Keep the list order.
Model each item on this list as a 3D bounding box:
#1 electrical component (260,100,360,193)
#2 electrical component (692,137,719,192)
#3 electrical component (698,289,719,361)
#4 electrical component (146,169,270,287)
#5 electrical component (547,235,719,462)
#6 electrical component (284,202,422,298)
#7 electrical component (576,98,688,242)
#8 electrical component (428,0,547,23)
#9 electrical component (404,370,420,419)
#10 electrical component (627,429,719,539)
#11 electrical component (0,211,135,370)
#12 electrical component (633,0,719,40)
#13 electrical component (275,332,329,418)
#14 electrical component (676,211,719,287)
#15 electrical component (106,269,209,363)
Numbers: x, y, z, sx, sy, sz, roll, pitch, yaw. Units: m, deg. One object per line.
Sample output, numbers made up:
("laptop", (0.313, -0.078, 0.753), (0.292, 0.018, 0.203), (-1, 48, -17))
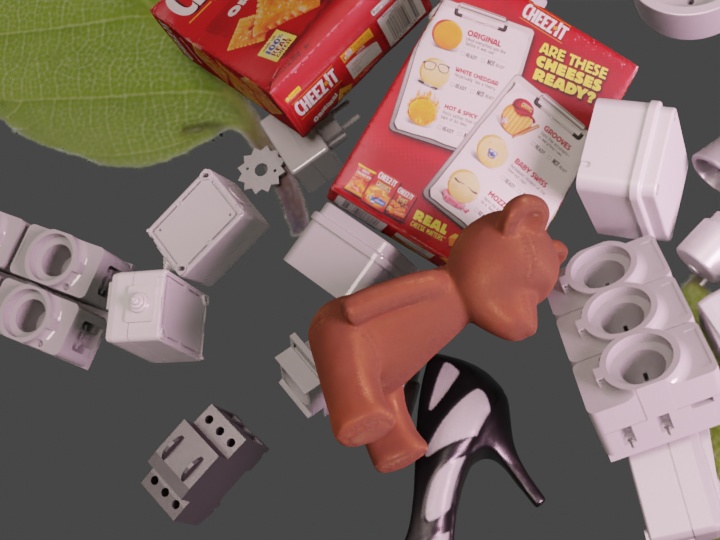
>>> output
("electrical component", (-0.036, -0.121, 0.956), (0.077, 0.047, 0.065), (-35, 65, 5))
("electrical component", (0.297, -0.096, 0.836), (0.065, 0.044, 0.044), (-45, 64, -5))
("electrical component", (0.283, 0.047, 0.780), (0.061, 0.062, 0.096), (-31, 65, 7))
("electrical component", (-0.137, -0.031, 0.957), (0.096, 0.061, 0.061), (-45, 64, 9))
("electrical component", (0.195, 0.049, 0.774), (0.089, 0.061, 0.150), (-22, 37, 11))
("electrical component", (0.000, 0.000, 0.867), (0.078, 0.113, 0.057), (35, 89, 26))
("electrical component", (0.210, -0.074, 0.819), (0.057, 0.113, 0.078), (10, 76, 25))
("electrical component", (0.109, -0.230, 0.941), (0.089, 0.050, 0.055), (-43, 65, 2))
("electrical component", (0.030, 0.087, 0.866), (0.040, 0.040, 0.078), (12, 76, 22))
("electrical component", (0.225, 0.145, 0.767), (0.061, 0.062, 0.096), (-16, 68, 13))
("electrical component", (-0.320, 0.009, 1.004), (0.186, 0.060, 0.105), (18, 79, 23))
("electrical component", (0.273, -0.241, 0.882), (0.108, 0.060, 0.108), (-6, 70, 17))
("electrical component", (-0.030, 0.079, 0.875), (0.064, 0.081, 0.042), (-32, 63, -19))
("electrical component", (0.277, -0.026, 0.819), (0.078, 0.040, 0.040), (-47, 64, 0))
("electrical component", (-0.179, 0.039, 0.924), (0.061, 0.096, 0.061), (-4, 71, 18))
